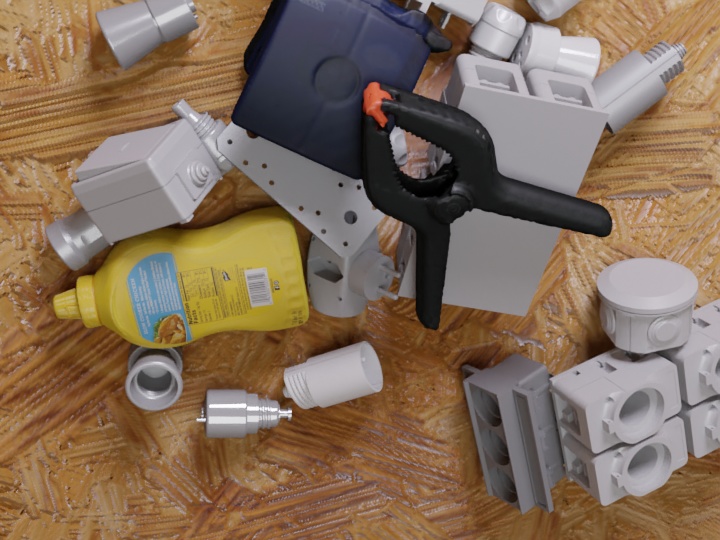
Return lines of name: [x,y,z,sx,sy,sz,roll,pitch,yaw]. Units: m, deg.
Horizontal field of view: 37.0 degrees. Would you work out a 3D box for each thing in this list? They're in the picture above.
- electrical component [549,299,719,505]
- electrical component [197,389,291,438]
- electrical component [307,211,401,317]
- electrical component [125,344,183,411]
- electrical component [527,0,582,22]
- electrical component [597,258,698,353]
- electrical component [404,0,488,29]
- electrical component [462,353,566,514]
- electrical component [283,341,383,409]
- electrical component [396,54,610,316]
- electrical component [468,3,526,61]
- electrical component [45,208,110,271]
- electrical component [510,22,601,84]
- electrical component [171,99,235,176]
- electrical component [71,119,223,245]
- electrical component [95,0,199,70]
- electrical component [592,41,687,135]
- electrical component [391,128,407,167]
electrical component: [0.264,0.112,0.915,0.186,0.060,0.105,-23,117,-16]
electrical component: [-0.097,0.120,0.899,0.078,0.040,0.040,1,114,-10]
electrical component: [0.000,0.000,0.844,0.043,0.079,0.077,-20,125,-46]
electrical component: [-0.164,0.080,0.862,0.045,0.055,0.045,-3,114,-8]
electrical component: [0.150,-0.215,0.787,0.062,0.043,0.043,-37,114,6]
electrical component: [0.237,0.028,0.890,0.080,0.080,0.051,-10,121,-4]
electrical component: [0.064,-0.211,0.776,0.064,0.042,0.081,20,110,-20]
electrical component: [0.137,0.138,0.928,0.063,0.079,0.121,-29,119,-28]
electrical component: [-0.027,0.091,0.893,0.081,0.043,0.043,-19,117,20]
electrical component: [0.100,-0.062,0.817,0.105,0.060,0.186,9,126,-10]
electrical component: [0.097,-0.166,0.805,0.035,0.035,0.061,21,111,-17]
electrical component: [-0.208,-0.028,0.816,0.046,0.040,0.040,-33,115,0]
electrical component: [0.146,-0.159,0.810,0.055,0.045,0.045,13,111,-14]
electrical component: [-0.116,-0.101,0.801,0.035,0.035,0.061,-38,111,8]
electrical component: [-0.150,-0.068,0.775,0.096,0.061,0.061,-14,120,31]
electrical component: [-0.147,-0.175,0.759,0.065,0.044,0.044,-26,115,-2]
electrical component: [0.215,-0.146,0.828,0.081,0.043,0.043,-37,114,8]
electrical component: [0.004,-0.091,0.824,0.061,0.035,0.035,-9,115,-2]
